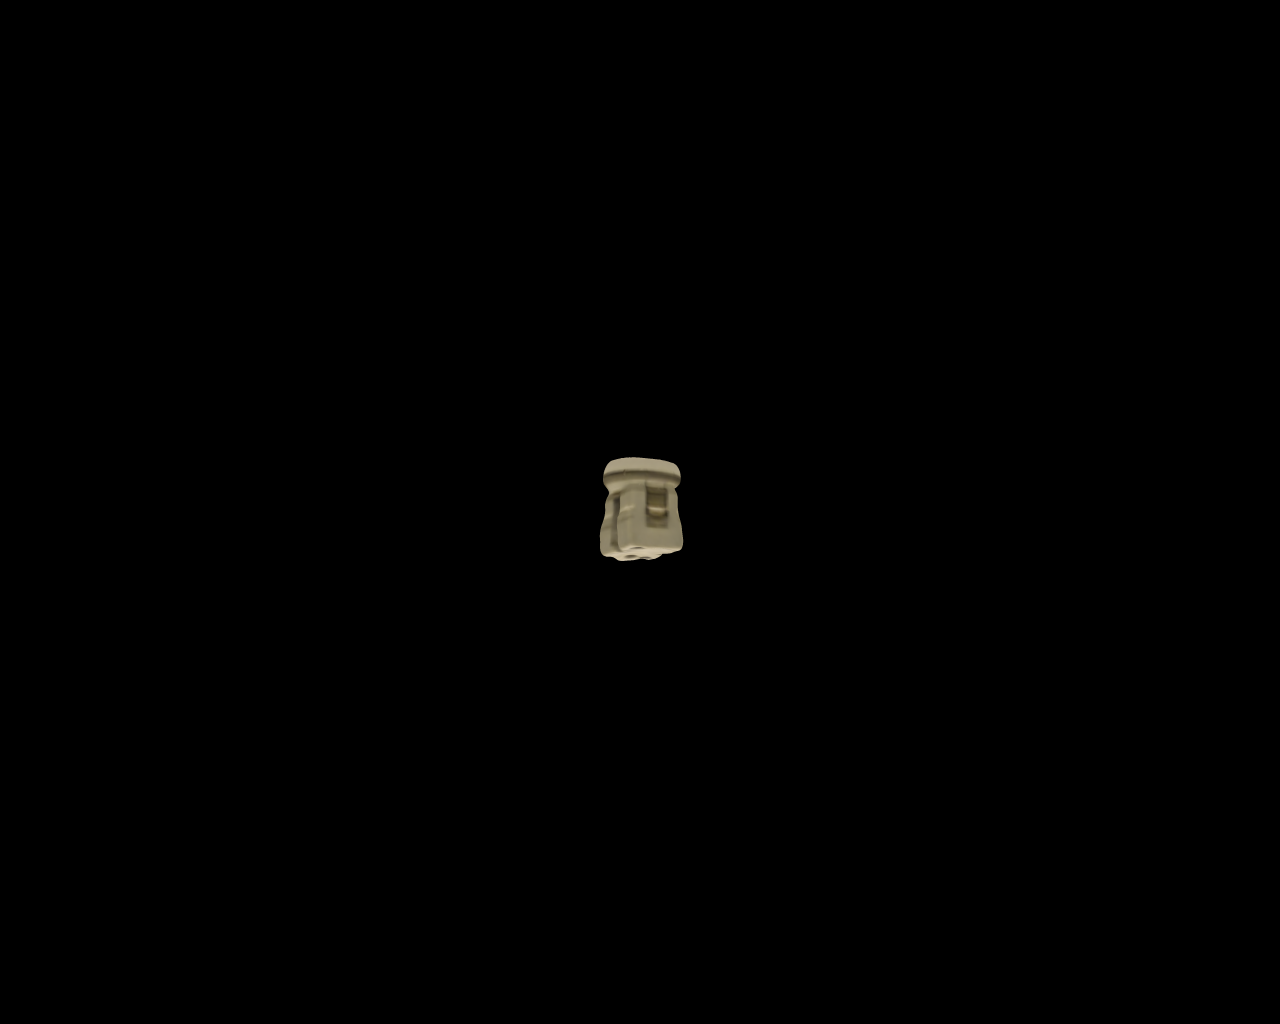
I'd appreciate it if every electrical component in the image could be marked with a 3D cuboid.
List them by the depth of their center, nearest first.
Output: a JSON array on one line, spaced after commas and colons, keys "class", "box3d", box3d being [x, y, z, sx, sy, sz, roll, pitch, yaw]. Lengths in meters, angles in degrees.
[{"class": "electrical component", "box3d": [0.001, -0.003, 0.650, 0.048, 0.055, 0.066, 6, -13, -27]}]
